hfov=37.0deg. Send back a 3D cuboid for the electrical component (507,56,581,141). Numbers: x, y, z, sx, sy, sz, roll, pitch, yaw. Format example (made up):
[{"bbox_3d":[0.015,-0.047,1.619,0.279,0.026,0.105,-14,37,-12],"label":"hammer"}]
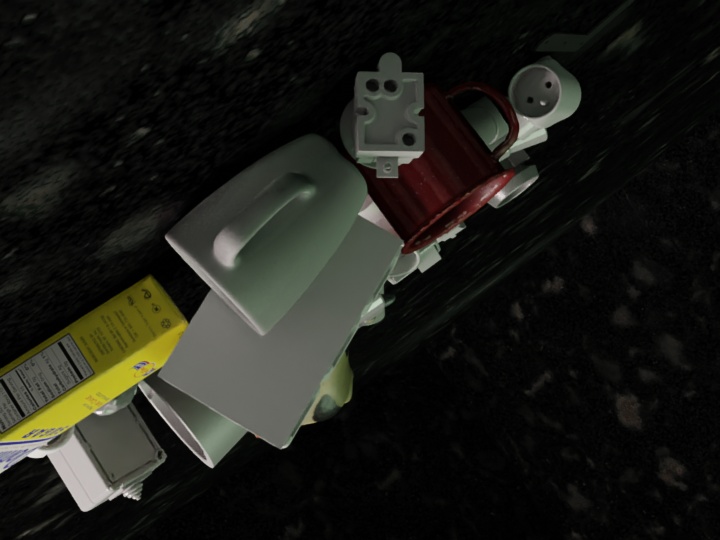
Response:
[{"bbox_3d":[0.138,-0.133,0.883,0.079,0.044,0.077,-39,171,22],"label":"electrical component"}]

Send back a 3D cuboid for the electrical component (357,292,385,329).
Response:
[{"bbox_3d":[-0.033,0.006,0.784,0.059,0.095,0.053,-35,172,-8],"label":"electrical component"}]

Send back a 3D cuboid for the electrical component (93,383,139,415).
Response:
[{"bbox_3d":[-0.191,0.092,0.840,0.035,0.035,0.061,-38,174,15],"label":"electrical component"}]

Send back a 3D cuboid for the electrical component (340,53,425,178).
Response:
[{"bbox_3d":[0.014,-0.084,0.616,0.048,0.066,0.055,0,175,-6],"label":"electrical component"}]

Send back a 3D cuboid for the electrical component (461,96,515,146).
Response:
[{"bbox_3d":[0.091,-0.111,0.833,0.065,0.044,0.044,-36,173,-36],"label":"electrical component"}]

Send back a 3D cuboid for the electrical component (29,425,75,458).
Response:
[{"bbox_3d":[-0.235,0.118,0.794,0.040,0.040,0.046,-31,177,-31],"label":"electrical component"}]

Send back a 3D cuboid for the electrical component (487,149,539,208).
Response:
[{"bbox_3d":[0.134,-0.097,1.030,0.078,0.057,0.058,-35,172,-9],"label":"electrical component"}]

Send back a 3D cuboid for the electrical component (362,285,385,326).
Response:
[{"bbox_3d":[0.000,0.000,0.974,0.043,0.077,0.079,-2,-159,6],"label":"electrical component"}]

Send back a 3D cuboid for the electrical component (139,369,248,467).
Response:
[{"bbox_3d":[-0.136,0.106,0.908,0.060,0.108,0.108,-40,174,-18],"label":"electrical component"}]

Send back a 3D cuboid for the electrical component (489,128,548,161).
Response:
[{"bbox_3d":[0.126,-0.117,0.945,0.065,0.044,0.044,-31,172,-2],"label":"electrical component"}]

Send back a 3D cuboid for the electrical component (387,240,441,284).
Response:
[{"bbox_3d":[0.041,-0.023,1.051,0.062,0.061,0.096,-36,172,3],"label":"electrical component"}]

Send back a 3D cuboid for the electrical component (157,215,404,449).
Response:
[{"bbox_3d":[-0.049,0.028,0.690,0.150,0.089,0.061,-59,177,-10],"label":"electrical component"}]

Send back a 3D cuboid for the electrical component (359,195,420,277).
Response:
[{"bbox_3d":[0.010,-0.046,0.780,0.043,0.077,0.079,-22,141,28],"label":"electrical component"}]

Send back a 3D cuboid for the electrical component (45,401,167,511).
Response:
[{"bbox_3d":[-0.207,0.147,0.864,0.061,0.096,0.062,-39,172,40],"label":"electrical component"}]

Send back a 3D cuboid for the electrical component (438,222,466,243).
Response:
[{"bbox_3d":[0.071,-0.045,1.123,0.064,0.042,0.081,-36,172,11],"label":"electrical component"}]
